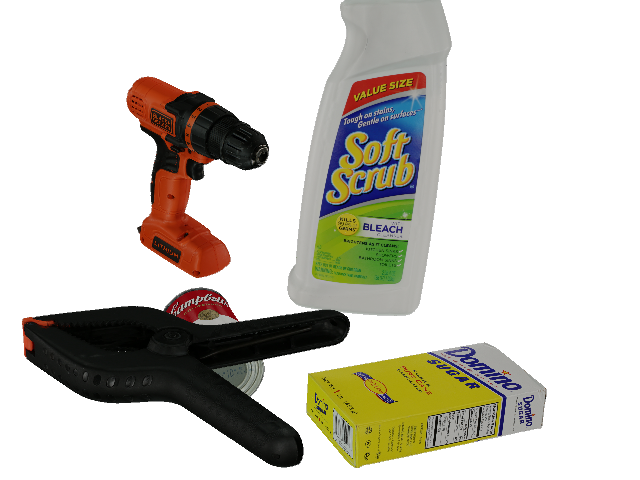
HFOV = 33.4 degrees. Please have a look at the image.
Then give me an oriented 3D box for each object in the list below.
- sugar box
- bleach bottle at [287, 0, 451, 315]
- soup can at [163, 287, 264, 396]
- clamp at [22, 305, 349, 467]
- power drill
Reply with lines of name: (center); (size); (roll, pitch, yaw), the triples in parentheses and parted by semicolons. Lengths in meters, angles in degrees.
sugar box: (0.087, 0.131, 0.879); (0.176, 0.048, 0.093); (-10, 25, -23)
bleach bottle: (0.034, -0.074, 0.744); (0.102, 0.251, 0.068); (5, 22, 5)
soup can: (-0.098, 0.095, 0.949); (0.068, 0.068, 0.102); (0, 24, -24)
clamp: (-0.086, 0.073, 0.684); (0.210, 0.036, 0.164); (10, 24, 15)
power drill: (-0.127, -0.059, 1.093); (0.185, 0.188, 0.057); (30, 38, 34)
